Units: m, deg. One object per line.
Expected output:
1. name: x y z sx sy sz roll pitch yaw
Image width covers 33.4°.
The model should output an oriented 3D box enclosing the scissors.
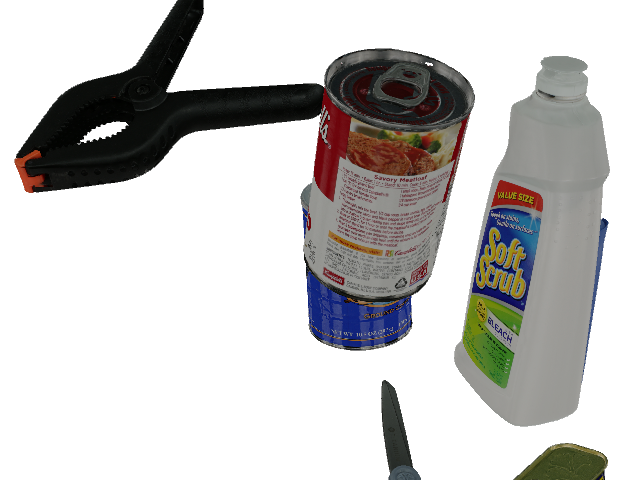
1. scissors: 0.066 0.149 0.609 0.096 0.016 0.201 11 31 8

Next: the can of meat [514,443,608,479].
1. can of meat: 0.204 0.236 0.908 0.058 0.084 0.101 10 28 42

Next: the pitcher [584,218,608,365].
1. pitcher: 0.289 0.080 1.398 0.149 0.243 0.144 6 20 16

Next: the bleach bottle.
1. bleach bottle: 0.143 -0.002 0.714 0.068 0.251 0.103 -10 31 -18

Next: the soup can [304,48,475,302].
1. soup can: 0.030 -0.030 0.505 0.068 0.102 0.068 5 38 -4

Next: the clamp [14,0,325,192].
1. clamp: -0.110 -0.090 0.740 0.165 0.036 0.209 34 59 30

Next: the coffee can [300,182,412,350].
1. coffee can: 0.036 0.019 1.016 0.103 0.140 0.103 -2 26 1
